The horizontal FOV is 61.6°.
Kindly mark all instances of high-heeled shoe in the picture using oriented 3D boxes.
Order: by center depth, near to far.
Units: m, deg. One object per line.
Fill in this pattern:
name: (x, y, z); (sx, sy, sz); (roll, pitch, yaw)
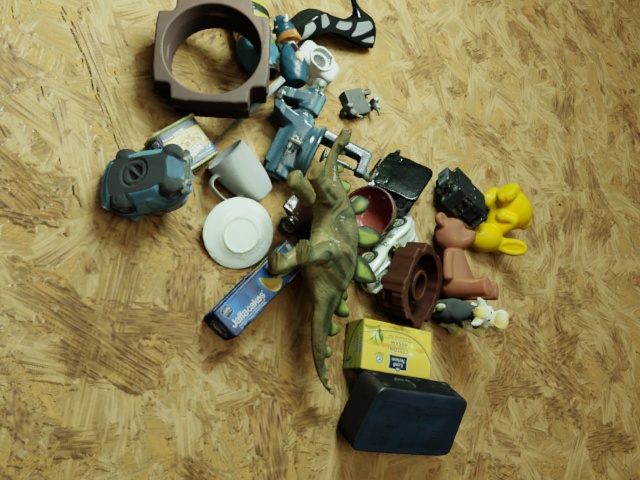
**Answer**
high-heeled shoe: (0.020, -0.449, 1.202); (0.249, 0.086, 0.145); (-36, 129, -15)

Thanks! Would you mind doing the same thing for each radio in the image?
radio: (0.159, 0.326, 1.009); (0.229, 0.073, 0.131); (15, 100, -28)

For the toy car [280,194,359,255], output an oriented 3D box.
toy car: (-0.002, -0.003, 1.050); (0.202, 0.053, 0.089); (46, 53, -17)

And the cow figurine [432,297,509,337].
cow figurine: (0.308, 0.154, 1.124); (0.098, 0.167, 0.068); (30, 68, -23)

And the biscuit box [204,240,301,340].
biscuit box: (-0.112, 0.087, 0.952); (0.059, 0.063, 0.203); (49, 57, -9)

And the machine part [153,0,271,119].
machine part: (-0.190, -0.325, 0.966); (0.201, 0.087, 0.201); (2, 79, -4)

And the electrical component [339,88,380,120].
electrical component: (0.088, -0.302, 1.196); (0.102, 0.045, 0.078); (-14, 85, -33)

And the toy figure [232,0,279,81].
toy figure: (-0.130, -0.401, 1.073); (0.089, 0.082, 0.180); (-8, 72, -51)

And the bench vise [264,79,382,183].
bench vise: (0.006, -0.194, 1.059); (0.241, 0.129, 0.223); (26, 71, -3)

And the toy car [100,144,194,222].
toy car: (-0.268, -0.090, 0.881); (0.102, 0.162, 0.109); (51, 31, -64)

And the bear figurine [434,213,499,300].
bear figurine: (0.321, 0.035, 1.197); (0.120, 0.132, 0.196); (27, 64, -57)

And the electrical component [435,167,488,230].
electrical component: (0.327, -0.105, 1.251); (0.134, 0.058, 0.115); (40, 30, -17)

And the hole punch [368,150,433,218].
hole punch: (0.170, -0.117, 1.180); (0.116, 0.092, 0.142); (30, 61, 13)

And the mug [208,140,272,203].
mug: (-0.145, -0.110, 0.981); (0.107, 0.081, 0.109); (47, 55, -22)

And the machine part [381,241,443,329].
machine part: (0.190, 0.091, 1.097); (0.179, 0.056, 0.179); (-15, 109, -50)

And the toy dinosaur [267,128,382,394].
toy dinosaur: (0.016, 0.033, 0.951); (0.198, 0.105, 0.471); (16, 83, -40)

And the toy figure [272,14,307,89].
toy figure: (-0.063, -0.382, 1.089); (0.057, 0.064, 0.154); (20, 58, -67)

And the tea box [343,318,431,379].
tea box: (0.135, 0.218, 1.061); (0.169, 0.068, 0.098); (15, 69, -28)

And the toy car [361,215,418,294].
toy car: (0.146, 0.027, 1.115); (0.202, 0.056, 0.073); (-45, 130, -32)

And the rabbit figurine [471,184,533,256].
rabbit figurine: (0.425, -0.030, 1.299); (0.173, 0.122, 0.162); (-42, 109, -20)
